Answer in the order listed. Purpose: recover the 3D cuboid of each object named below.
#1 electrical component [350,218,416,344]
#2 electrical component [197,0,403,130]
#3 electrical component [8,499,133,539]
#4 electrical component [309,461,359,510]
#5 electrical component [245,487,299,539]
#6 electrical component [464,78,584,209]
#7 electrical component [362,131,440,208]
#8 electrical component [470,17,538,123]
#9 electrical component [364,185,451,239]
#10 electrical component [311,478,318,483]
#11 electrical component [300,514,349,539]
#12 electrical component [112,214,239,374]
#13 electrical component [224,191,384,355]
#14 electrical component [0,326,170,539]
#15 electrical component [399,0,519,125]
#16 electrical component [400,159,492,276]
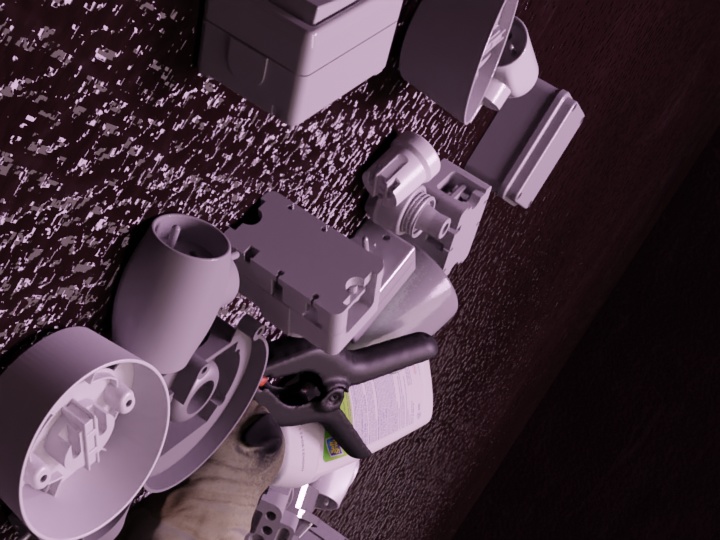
[{"bbox_3d":[0.000,0.000,0.822,0.083,0.047,0.075,-50,161,-19],"label":"electrical component"},{"bbox_3d":[-0.023,-0.123,0.518,0.096,0.062,0.061,-41,157,-42],"label":"electrical component"},{"bbox_3d":[-0.172,0.139,0.612,0.079,0.044,0.077,-45,159,-31],"label":"electrical component"},{"bbox_3d":[-0.041,0.191,1.043,0.079,0.044,0.077,-31,-146,50],"label":"electrical component"},{"bbox_3d":[-0.087,0.191,0.891,0.057,0.078,0.058,-69,-177,-64],"label":"electrical component"},{"bbox_3d":[0.156,-0.120,1.013,0.113,0.057,0.078,-59,163,6],"label":"electrical component"},{"bbox_3d":[0.030,-0.073,0.789,0.046,0.040,0.040,-44,159,-21],"label":"electrical component"},{"bbox_3d":[0.104,-0.151,0.841,0.079,0.043,0.077,-57,163,1],"label":"electrical component"},{"bbox_3d":[0.038,-0.045,0.818,0.043,0.062,0.043,-52,161,-26],"label":"electrical component"},{"bbox_3d":[-0.052,0.166,0.979,0.045,0.045,0.055,-48,161,-26],"label":"electrical component"},{"bbox_3d":[-0.078,0.272,0.993,0.109,0.109,0.056,-37,151,-47],"label":"electrical component"},{"bbox_3d":[-0.093,0.008,0.593,0.079,0.043,0.077,-28,147,-57],"label":"electrical component"},{"bbox_3d":[-0.036,0.004,0.663,0.050,0.089,0.055,-47,160,-29],"label":"electrical component"},{"bbox_3d":[-0.146,0.081,0.545,0.099,0.064,0.099,-49,161,-23],"label":"electrical component"},{"bbox_3d":[0.073,-0.153,0.717,0.099,0.064,0.099,-49,161,-23],"label":"electrical component"},{"bbox_3d":[0.066,-0.042,0.909,0.050,0.056,0.089,-43,158,-38],"label":"electrical component"}]
